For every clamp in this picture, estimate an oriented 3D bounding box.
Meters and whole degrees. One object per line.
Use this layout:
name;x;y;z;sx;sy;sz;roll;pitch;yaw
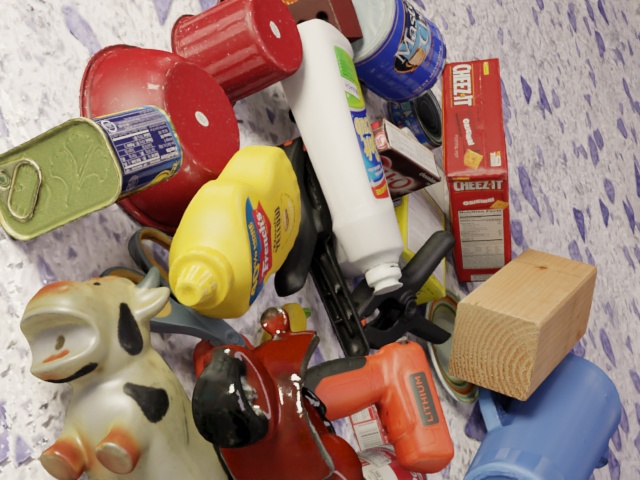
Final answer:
clamp;0.080;0.052;1.045;0.171;0.039;0.120;-4;98;-50
clamp;-0.006;0.001;0.953;0.164;0.036;0.210;53;21;-48

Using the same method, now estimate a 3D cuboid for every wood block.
wood block;0.227;0.087;1.174;0.205;0.091;0.090;-27;128;-55

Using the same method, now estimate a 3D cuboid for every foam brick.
foam brick;-0.006;-0.211;1.060;0.051;0.078;0.053;-21;91;-62

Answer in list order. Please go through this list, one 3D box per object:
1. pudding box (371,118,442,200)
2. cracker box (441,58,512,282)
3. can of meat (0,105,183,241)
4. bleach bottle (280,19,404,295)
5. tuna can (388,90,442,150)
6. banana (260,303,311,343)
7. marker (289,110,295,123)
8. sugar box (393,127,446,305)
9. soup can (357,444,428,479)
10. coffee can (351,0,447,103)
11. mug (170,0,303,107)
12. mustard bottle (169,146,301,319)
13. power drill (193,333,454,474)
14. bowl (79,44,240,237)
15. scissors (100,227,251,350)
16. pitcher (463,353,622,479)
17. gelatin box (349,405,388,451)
pudding box;0.056;-0.074;1.070;0.113;0.090;0.039;21;55;-54
cracker box;0.179;-0.075;1.222;0.213;0.072;0.164;73;15;-55
can of meat;-0.150;-0.046;0.694;0.083;0.102;0.057;-32;100;-62
bleach bottle;0.025;-0.070;0.973;0.102;0.068;0.251;24;46;-68
tuna can;0.117;-0.147;1.275;0.086;0.034;0.086;37;43;-45
banana;-0.025;0.125;0.868;0.069;0.037;0.198;38;42;-41
marker;-0.003;-0.145;1.085;0.020;0.020;0.121;62;30;-14
sugar box;0.098;-0.027;1.160;0.093;0.048;0.176;46;34;-39
soup can;0.039;0.211;0.892;0.102;0.069;0.068;3;71;-59
coffee can;0.062;-0.216;1.144;0.140;0.103;0.103;20;56;-59
mug;-0.069;-0.178;0.929;0.093;0.082;0.117;37;43;-44
mustard bottle;-0.062;0.002;0.752;0.191;0.058;0.096;-57;150;-66
power drill;0.006;0.151;0.800;0.187;0.057;0.184;-3;66;-29
bowl;-0.111;-0.086;0.831;0.162;0.055;0.162;36;44;-45
scissors;-0.081;0.074;0.754;0.202;0.016;0.096;51;39;13
pitcher;0.233;0.223;1.167;0.242;0.149;0.145;-38;138;-56
gelatin box;0.055;0.154;0.994;0.073;0.030;0.089;-14;85;-61
